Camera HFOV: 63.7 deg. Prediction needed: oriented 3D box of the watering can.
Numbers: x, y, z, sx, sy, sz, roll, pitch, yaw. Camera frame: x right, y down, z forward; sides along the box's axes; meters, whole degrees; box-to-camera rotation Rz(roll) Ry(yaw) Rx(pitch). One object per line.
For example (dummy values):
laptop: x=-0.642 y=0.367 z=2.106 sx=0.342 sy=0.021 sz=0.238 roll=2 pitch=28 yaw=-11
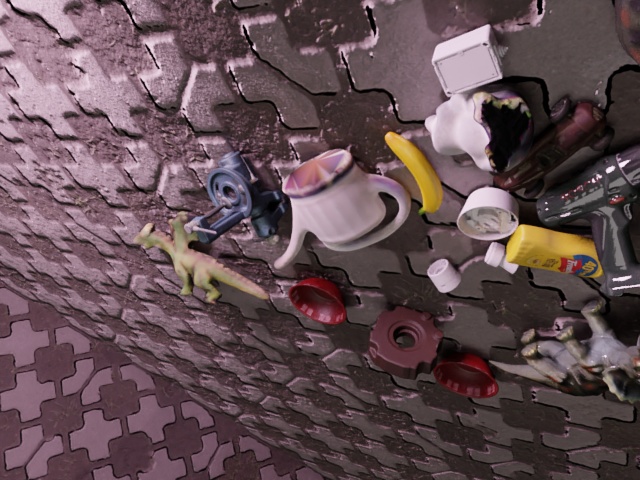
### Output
watering can: x=0.003 y=-0.052 z=1.026 sx=0.345 sy=0.221 sz=0.106 roll=-21 pitch=33 yaw=24

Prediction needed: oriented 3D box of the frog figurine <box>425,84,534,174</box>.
frog figurine: x=0.241 y=-0.168 z=0.786 sx=0.123 sy=0.136 sz=0.160 roll=-39 pitch=14 yaw=-6

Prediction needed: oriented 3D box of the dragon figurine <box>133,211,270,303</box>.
dragon figurine: x=-0.327 y=0.036 z=1.380 sx=0.411 sy=0.237 sz=0.125 roll=6 pitch=39 yaw=25
